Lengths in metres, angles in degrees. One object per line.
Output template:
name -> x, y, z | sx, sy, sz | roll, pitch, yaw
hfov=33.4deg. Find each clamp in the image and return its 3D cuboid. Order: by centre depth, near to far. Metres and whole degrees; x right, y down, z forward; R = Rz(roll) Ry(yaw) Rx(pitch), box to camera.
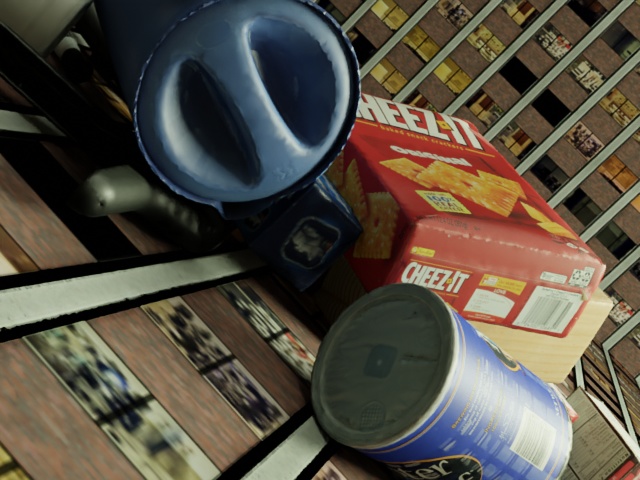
clamp -> -0.110, -0.036, 0.645 | 0.209, 0.036, 0.165 | 38, 12, -48
clamp -> -0.163, -0.149, 0.849 | 0.171, 0.039, 0.120 | 57, 5, -4

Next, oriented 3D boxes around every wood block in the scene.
wood block -> 0.115, 0.049, 0.842 | 0.205, 0.090, 0.091 | 7, 32, -33

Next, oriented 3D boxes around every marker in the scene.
marker -> -0.200, -0.157, 0.808 | 0.020, 0.020, 0.121 | 31, 18, -52

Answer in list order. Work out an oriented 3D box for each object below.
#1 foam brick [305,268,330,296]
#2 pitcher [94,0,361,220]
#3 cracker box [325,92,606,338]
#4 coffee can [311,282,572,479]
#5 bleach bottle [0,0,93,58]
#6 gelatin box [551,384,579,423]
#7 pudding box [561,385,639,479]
foam brick -> -0.006, 0.001, 0.866 | 0.053, 0.051, 0.078 | 43, 12, -7
pitcher -> -0.075, -0.140, 0.686 | 0.144, 0.149, 0.243 | 39, 10, -35
cracker box -> 0.080, -0.028, 0.766 | 0.164, 0.072, 0.214 | 11, 28, -28
coffee can -> 0.077, 0.102, 0.657 | 0.140, 0.103, 0.103 | 37, 14, -39
bleach bottle -> -0.263, -0.215, 0.678 | 0.250, 0.068, 0.102 | 40, 10, -15
gelatin box -> 0.172, 0.146, 0.938 | 0.030, 0.073, 0.089 | 36, 14, -38
pudding box -> 0.227, 0.192, 0.927 | 0.039, 0.090, 0.113 | 39, 12, -26
